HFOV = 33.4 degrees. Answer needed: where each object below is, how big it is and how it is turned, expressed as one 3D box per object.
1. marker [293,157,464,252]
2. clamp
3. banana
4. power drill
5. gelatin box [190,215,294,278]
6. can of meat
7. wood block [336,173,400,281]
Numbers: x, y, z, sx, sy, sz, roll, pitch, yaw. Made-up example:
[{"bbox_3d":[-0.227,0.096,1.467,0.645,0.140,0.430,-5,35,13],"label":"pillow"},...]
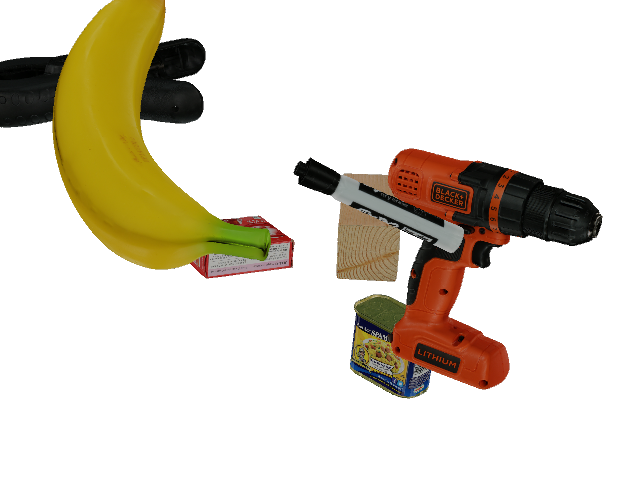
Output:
[{"bbox_3d":[0.038,-0.023,0.702,0.121,0.020,0.020,24,-6,-14],"label":"marker"},{"bbox_3d":[-0.150,-0.101,0.676,0.171,0.039,0.120,1,20,4],"label":"clamp"},{"bbox_3d":[-0.082,-0.049,0.462,0.069,0.037,0.198,-7,46,-19],"label":"banana"},{"bbox_3d":[0.135,0.026,0.899,0.185,0.188,0.057,20,25,31],"label":"power drill"},{"bbox_3d":[-0.079,0.005,0.981,0.089,0.030,0.073,-8,23,-26],"label":"gelatin box"},{"bbox_3d":[0.083,0.122,1.222,0.102,0.084,0.057,26,33,36],"label":"can of meat"},{"bbox_3d":[0.074,-0.024,1.633,0.091,0.090,0.206,3,25,2],"label":"wood block"}]
